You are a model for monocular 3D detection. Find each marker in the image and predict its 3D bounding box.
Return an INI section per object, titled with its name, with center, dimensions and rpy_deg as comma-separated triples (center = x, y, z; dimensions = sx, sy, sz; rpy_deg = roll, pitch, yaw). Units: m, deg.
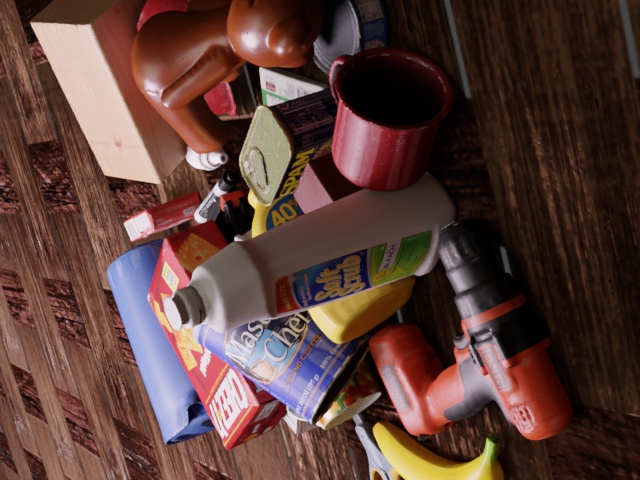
[marker]
center = -0.120, -0.050, 1.239
dimensions = 0.020, 0.020, 0.121
rpy_deg = 63, 150, 10

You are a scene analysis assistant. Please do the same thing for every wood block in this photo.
[wood block]
center = -0.221, -0.173, 1.177
dimensions = 0.091, 0.090, 0.206
rpy_deg = 10, 137, 31

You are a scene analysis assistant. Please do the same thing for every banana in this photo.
[banana]
center = 0.114, 0.210, 1.003
dimensions = 0.198, 0.037, 0.069
rpy_deg = -9, 83, 59

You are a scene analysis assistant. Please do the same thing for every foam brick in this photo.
[foam brick]
center = 0.025, -0.046, 0.938
dimensions = 0.051, 0.078, 0.053
rpy_deg = 55, 148, 20

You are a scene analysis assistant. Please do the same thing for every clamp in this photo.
[clamp]
center = -0.101, 0.024, 1.235
dimensions = 0.120, 0.039, 0.172
rpy_deg = 45, 144, 28

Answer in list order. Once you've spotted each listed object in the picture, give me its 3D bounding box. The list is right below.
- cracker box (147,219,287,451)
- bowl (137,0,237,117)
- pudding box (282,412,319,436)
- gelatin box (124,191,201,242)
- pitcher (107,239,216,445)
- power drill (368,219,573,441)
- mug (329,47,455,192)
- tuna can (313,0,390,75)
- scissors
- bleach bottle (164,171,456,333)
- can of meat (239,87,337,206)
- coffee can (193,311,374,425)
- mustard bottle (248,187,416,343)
[cracker box]
center = -0.112, 0.110, 1.195
dimensions = 0.214, 0.072, 0.164
rpy_deg = 59, 152, 17
[bowl]
center = -0.144, -0.191, 1.100
dimensions = 0.162, 0.055, 0.162
rpy_deg = 61, 170, 18
[pudding box]
center = -0.033, 0.150, 1.203
dimensions = 0.090, 0.039, 0.113
rpy_deg = 44, 144, 41
[gelatin box]
center = -0.192, -0.028, 1.318
dimensions = 0.089, 0.073, 0.030
rpy_deg = -18, 94, 60
[pitcher]
center = -0.175, 0.127, 1.353
dimensions = 0.149, 0.144, 0.243
rpy_deg = -41, 69, 47
[power drill]
center = 0.113, 0.088, 0.897
dimensions = 0.188, 0.057, 0.184
rpy_deg = -34, 78, 61
[mug]
center = 0.046, -0.100, 0.855
dimensions = 0.117, 0.093, 0.081
rpy_deg = 45, 149, 26
[tuna can]
center = 0.021, -0.183, 0.901
dimensions = 0.086, 0.033, 0.086
rpy_deg = 38, 138, 43
[scissors]
center = 0.060, 0.206, 1.107
dimensions = 0.096, 0.016, 0.202
rpy_deg = -16, 95, 59
[bleach bottle]
center = -0.010, 0.020, 0.861
dimensions = 0.068, 0.250, 0.103
rpy_deg = 53, 148, 26
[can of meat]
center = -0.016, -0.085, 0.947
dimensions = 0.057, 0.083, 0.102
rpy_deg = 57, 149, 20
[coffee can]
center = -0.034, 0.092, 1.007
dimensions = 0.140, 0.102, 0.103
rpy_deg = 34, 141, 12
[mustard bottle]
center = -0.006, 0.001, 0.986
dimensions = 0.192, 0.096, 0.058
rpy_deg = 47, 154, 25
